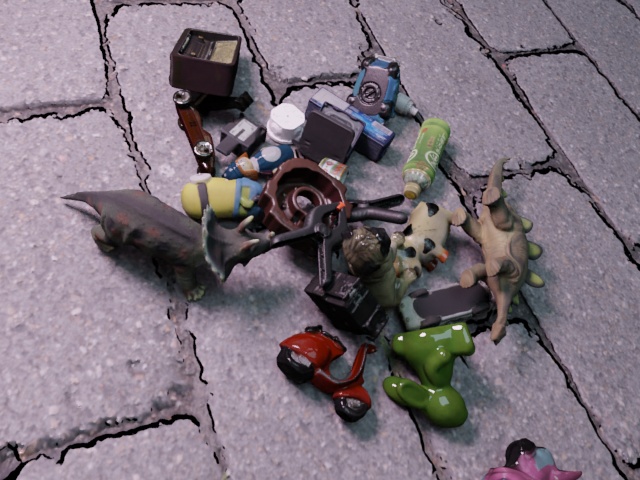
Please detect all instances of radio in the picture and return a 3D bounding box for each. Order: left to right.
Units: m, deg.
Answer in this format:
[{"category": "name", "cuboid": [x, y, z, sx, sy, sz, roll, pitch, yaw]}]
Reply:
[{"category": "radio", "cuboid": [-0.242, -0.384, 1.149, 0.131, 0.073, 0.230, 7, 32, -9]}]

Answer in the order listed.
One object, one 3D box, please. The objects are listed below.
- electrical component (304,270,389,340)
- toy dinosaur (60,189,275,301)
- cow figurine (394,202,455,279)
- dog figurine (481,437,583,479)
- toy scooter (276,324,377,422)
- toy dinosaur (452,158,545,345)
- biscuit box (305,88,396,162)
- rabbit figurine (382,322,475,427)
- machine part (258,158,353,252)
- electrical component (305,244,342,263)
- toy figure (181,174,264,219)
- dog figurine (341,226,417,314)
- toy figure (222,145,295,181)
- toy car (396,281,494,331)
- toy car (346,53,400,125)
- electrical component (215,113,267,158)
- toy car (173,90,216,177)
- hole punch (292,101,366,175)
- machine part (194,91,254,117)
[{"category": "electrical component", "cuboid": [0.039, 0.108, 0.934, 0.058, 0.134, 0.114, -49, 121, -22]}, {"category": "toy dinosaur", "cuboid": [-0.276, -0.022, 0.901, 0.405, 0.192, 0.131, 22, 55, -2]}, {"category": "cow figurine", "cuboid": [0.191, 0.003, 1.068, 0.127, 0.085, 0.195, 31, 59, -2]}, {"category": "dog figurine", "cuboid": [0.315, 0.420, 0.838, 0.219, 0.108, 0.191, -7, 61, -21]}, {"category": "toy scooter", "cuboid": [0.025, 0.205, 0.910, 0.184, 0.075, 0.135, 37, 59, 5]}, {"category": "toy dinosaur", "cuboid": [0.360, -0.012, 1.076, 0.198, 0.105, 0.471, 32, 55, -35]}, {"category": "biscuit box", "cuboid": [0.067, -0.257, 1.205, 0.203, 0.062, 0.059, 34, 57, 7]}, {"category": "rabbit figurine", "cuboid": [0.195, 0.236, 0.914, 0.159, 0.121, 0.170, -7, 77, -14]}, {"category": "machine part", "cuboid": [-0.028, -0.063, 1.000, 0.179, 0.056, 0.179, 12, 59, -21]}, {"category": "electrical component", "cuboid": [-0.001, -0.002, 1.048, 0.078, 0.045, 0.102, -11, 63, -42]}, {"category": "toy figure", "cuboid": [-0.173, -0.077, 1.027, 0.180, 0.082, 0.089, 9, 60, -12]}, {"category": "dog figurine", "cuboid": [0.090, 0.061, 0.925, 0.121, 0.190, 0.172, -17, 89, 17]}, {"category": "toy figure", "cuboid": [-0.128, -0.154, 1.099, 0.154, 0.057, 0.064, -22, 38, -23]}, {"category": "toy car", "cuboid": [0.243, 0.122, 1.026, 0.202, 0.056, 0.073, -10, 64, -22]}, {"category": "toy car", "cuboid": [0.132, -0.340, 1.244, 0.109, 0.103, 0.161, 18, 99, 18]}, {"category": "electrical component", "cuboid": [-0.171, -0.205, 1.122, 0.075, 0.047, 0.119, 30, 57, 5]}, {"category": "toy car", "cuboid": [-0.248, -0.210, 1.081, 0.053, 0.089, 0.202, -18, 64, -19]}, {"category": "hole punch", "cuboid": [0.025, -0.221, 1.146, 0.142, 0.115, 0.092, 29, 40, 4]}, {"category": "machine part", "cuboid": [-0.212, -0.296, 1.149, 0.139, 0.039, 0.084, 6, 46, 25]}]
